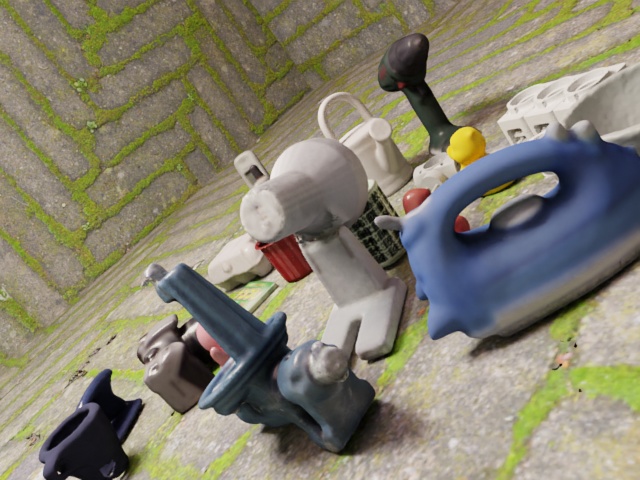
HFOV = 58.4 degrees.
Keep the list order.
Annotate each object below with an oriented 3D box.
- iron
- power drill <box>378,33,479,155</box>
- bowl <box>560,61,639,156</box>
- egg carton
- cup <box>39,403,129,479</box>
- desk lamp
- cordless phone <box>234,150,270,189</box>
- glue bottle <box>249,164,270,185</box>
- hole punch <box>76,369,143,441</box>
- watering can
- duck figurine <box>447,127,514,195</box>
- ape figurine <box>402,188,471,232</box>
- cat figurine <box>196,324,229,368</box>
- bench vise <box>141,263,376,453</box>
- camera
[{"bbox_3d":[0.181,-0.026,0.505,0.258,0.142,0.118,-34,18,12],"label":"iron"},{"bbox_3d":[0.176,-0.246,0.966,0.075,0.209,0.229,-38,17,-2],"label":"power drill"},{"bbox_3d":[0.330,-0.119,0.564,0.167,0.075,0.167,-33,18,13],"label":"bowl"},{"bbox_3d":[-0.146,0.038,1.103,0.150,0.069,0.107,-24,21,36],"label":"egg carton"},{"bbox_3d":[-0.297,0.280,0.732,0.091,0.095,0.117,-33,18,12],"label":"cup"},{"bbox_3d":[0.006,0.002,0.653,0.117,0.214,0.203,-28,20,28],"label":"desk lamp"},{"bbox_3d":[-0.080,-0.124,1.194,0.147,0.185,0.094,-35,18,7],"label":"cordless phone"},{"bbox_3d":[-0.073,-0.069,1.059,0.078,0.173,0.037,-22,23,39],"label":"glue bottle"},{"bbox_3d":[-0.343,0.267,0.865,0.101,0.091,0.108,-32,18,18],"label":"hole punch"},{"bbox_3d":[0.076,-0.171,0.995,0.172,0.194,0.101,-16,27,49],"label":"watering can"},{"bbox_3d":[0.210,-0.111,0.760,0.077,0.086,0.104,-42,18,-15],"label":"duck figurine"},{"bbox_3d":[0.132,-0.022,0.676,0.076,0.092,0.077,-36,17,4],"label":"ape figurine"},{"bbox_3d":[-0.119,0.131,0.728,0.067,0.118,0.127,-36,17,5],"label":"cat figurine"},{"bbox_3d":[-0.058,0.091,0.539,0.207,0.220,0.121,-25,21,34],"label":"bench vise"},{"bbox_3d":[-0.190,0.154,0.838,0.137,0.101,0.143,-39,17,-6],"label":"camera"}]
